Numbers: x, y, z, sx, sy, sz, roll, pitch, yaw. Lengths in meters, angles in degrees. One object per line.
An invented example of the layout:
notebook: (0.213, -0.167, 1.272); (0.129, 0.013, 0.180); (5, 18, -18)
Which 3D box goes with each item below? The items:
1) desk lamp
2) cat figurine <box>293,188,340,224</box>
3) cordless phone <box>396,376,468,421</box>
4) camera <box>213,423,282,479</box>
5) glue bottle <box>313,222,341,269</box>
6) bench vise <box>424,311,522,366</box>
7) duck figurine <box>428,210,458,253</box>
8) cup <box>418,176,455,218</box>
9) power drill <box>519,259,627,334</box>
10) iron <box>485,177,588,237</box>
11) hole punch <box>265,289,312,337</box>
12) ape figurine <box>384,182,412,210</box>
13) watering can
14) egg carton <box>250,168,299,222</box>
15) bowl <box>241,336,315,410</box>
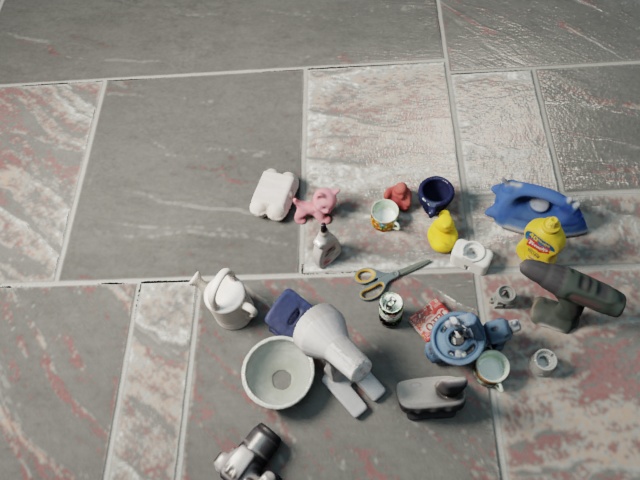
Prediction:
desk lamp: (0.047, 0.258, 1.244); (0.118, 0.214, 0.202); (-39, 65, -15)
cat figurine: (-0.009, -0.097, 1.497); (0.127, 0.118, 0.067); (-2, 61, 4)
cordless phone: (0.238, 0.316, 1.211); (0.147, 0.185, 0.094); (-9, 61, 1)
camera: (-0.135, 0.468, 1.210); (0.143, 0.101, 0.137); (32, 69, 20)
glue bottle: (0.013, 0.005, 1.408); (0.037, 0.173, 0.078); (40, 72, 23)
bench vise: (0.333, 0.190, 1.251); (0.207, 0.220, 0.121); (-29, 63, -10)
duck figurine: (0.313, -0.026, 1.448); (0.077, 0.086, 0.104); (4, 62, 7)
cup: (0.295, -0.093, 1.481); (0.091, 0.095, 0.118); (11, 63, 11)
power drill: (0.539, 0.129, 1.273); (0.229, 0.208, 0.076); (16, 64, 14)
iron: (0.554, -0.089, 1.429); (0.257, 0.141, 0.119); (15, 64, 13)
hole punch: (-0.064, 0.185, 1.363); (0.101, 0.091, 0.109); (28, 67, 19)
ape figurine: (0.209, -0.120, 1.505); (0.076, 0.092, 0.077); (-34, 64, -13)
watering can: (-0.229, 0.132, 1.348); (0.172, 0.194, 0.101); (4, 62, 7)
egg carton: (-0.122, -0.122, 1.548); (0.107, 0.069, 0.150); (12, 63, 12)
bowl: (-0.091, 0.309, 1.307); (0.167, 0.075, 0.167); (-2, 61, 4)
